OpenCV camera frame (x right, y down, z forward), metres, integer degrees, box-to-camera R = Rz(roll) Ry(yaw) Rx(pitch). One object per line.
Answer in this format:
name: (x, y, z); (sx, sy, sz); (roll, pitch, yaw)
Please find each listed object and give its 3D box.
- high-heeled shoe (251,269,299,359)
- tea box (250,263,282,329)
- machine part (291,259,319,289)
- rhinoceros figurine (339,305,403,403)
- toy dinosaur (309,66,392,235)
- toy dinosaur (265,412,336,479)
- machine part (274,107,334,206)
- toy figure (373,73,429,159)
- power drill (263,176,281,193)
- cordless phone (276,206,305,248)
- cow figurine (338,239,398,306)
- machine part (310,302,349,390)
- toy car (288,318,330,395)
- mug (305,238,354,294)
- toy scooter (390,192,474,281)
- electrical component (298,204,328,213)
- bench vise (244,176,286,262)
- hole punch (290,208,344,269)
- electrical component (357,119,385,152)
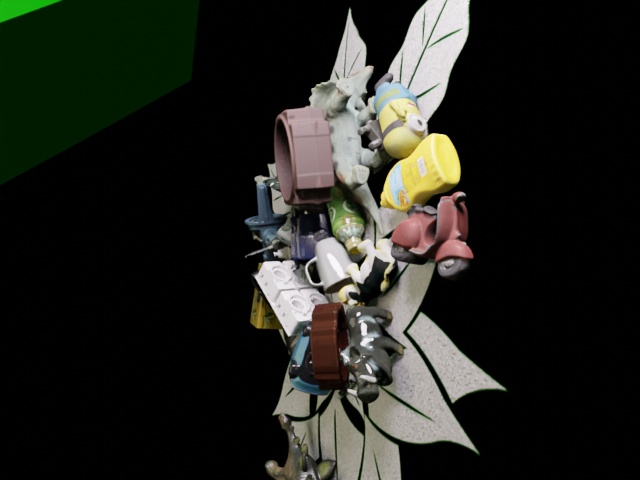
high-heeled shoe: (-0.106, 0.191, 1.348); (0.086, 0.145, 0.249); (143, 131, -57)
tea box: (-0.124, 0.152, 1.451); (0.068, 0.098, 0.169); (-168, 84, -65)
machine part: (-0.037, 0.081, 1.361); (0.139, 0.039, 0.084); (17, 107, 62)
rhinoceros figurine: (0.089, 0.203, 0.985); (0.073, 0.112, 0.190); (-54, 30, 42)
toy dinosaur: (0.059, -0.195, 1.141); (0.192, 0.131, 0.404); (152, 119, -67)
toy dinosaur: (-0.025, 0.588, 1.132); (0.198, 0.105, 0.472); (-51, 44, 42)
machine part: (-0.040, -0.174, 1.149); (0.201, 0.087, 0.200); (-164, 68, -73)
toy figure: (0.147, -0.230, 1.011); (0.089, 0.082, 0.180); (-57, 38, 41)
power drill: (-0.071, -0.222, 1.416); (0.207, 0.086, 0.232); (-58, 17, 6)
cordless phone: (-0.033, -0.065, 1.344); (0.147, 0.088, 0.184); (29, 104, 63)
cow figurine: (0.096, 0.085, 1.054); (0.098, 0.068, 0.167); (62, 139, 42)
machine part: (0.021, 0.210, 1.067); (0.179, 0.056, 0.179); (-7, -89, -81)
toy car: (-0.012, 0.256, 1.194); (0.103, 0.109, 0.161); (139, 144, -78)
mug: (0.019, 0.055, 1.148); (0.080, 0.110, 0.107); (98, 154, -63)
toy scooter: (0.188, -0.017, 0.880); (0.184, 0.075, 0.135); (22, 104, 60)
electrical component: (-0.009, -0.085, 1.271); (0.078, 0.102, 0.045); (42, -125, -72)
bench vise: (-0.152, -0.058, 1.514); (0.224, 0.129, 0.240); (-110, 13, -76)
hole punch: (-0.003, -0.004, 1.226); (0.092, 0.116, 0.142); (-12, 76, 55)
electrical component: (0.113, -0.204, 1.038); (0.063, 0.094, 0.021); (53, 134, 5)
